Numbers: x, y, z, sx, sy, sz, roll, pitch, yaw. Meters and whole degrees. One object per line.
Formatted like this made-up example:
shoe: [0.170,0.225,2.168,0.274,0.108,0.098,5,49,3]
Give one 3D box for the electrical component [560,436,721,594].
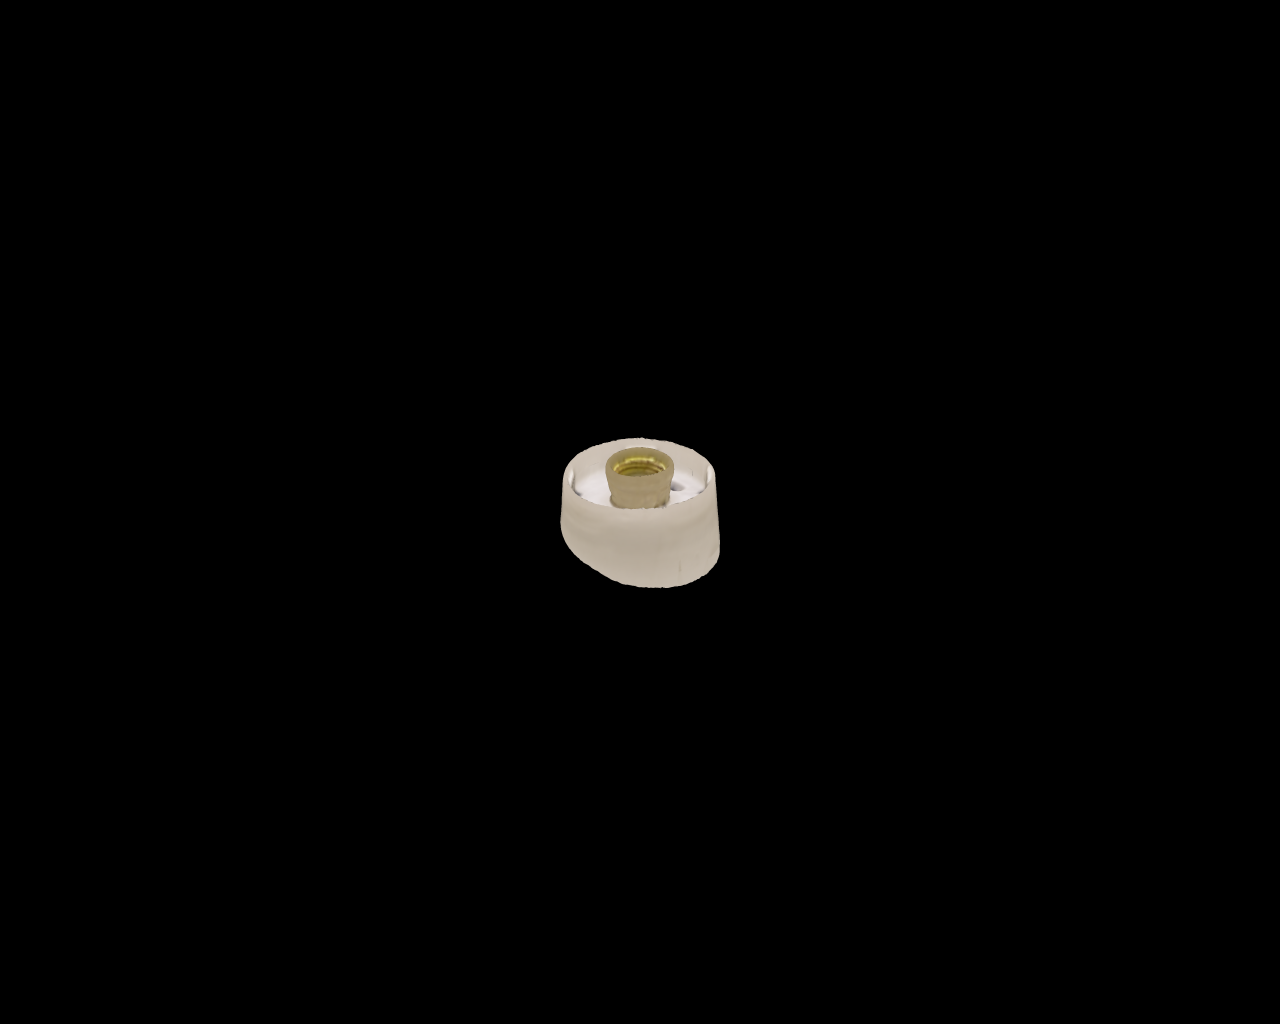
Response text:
electrical component: [0.001,-0.003,0.650,0.099,0.064,0.099,0,31,0]
